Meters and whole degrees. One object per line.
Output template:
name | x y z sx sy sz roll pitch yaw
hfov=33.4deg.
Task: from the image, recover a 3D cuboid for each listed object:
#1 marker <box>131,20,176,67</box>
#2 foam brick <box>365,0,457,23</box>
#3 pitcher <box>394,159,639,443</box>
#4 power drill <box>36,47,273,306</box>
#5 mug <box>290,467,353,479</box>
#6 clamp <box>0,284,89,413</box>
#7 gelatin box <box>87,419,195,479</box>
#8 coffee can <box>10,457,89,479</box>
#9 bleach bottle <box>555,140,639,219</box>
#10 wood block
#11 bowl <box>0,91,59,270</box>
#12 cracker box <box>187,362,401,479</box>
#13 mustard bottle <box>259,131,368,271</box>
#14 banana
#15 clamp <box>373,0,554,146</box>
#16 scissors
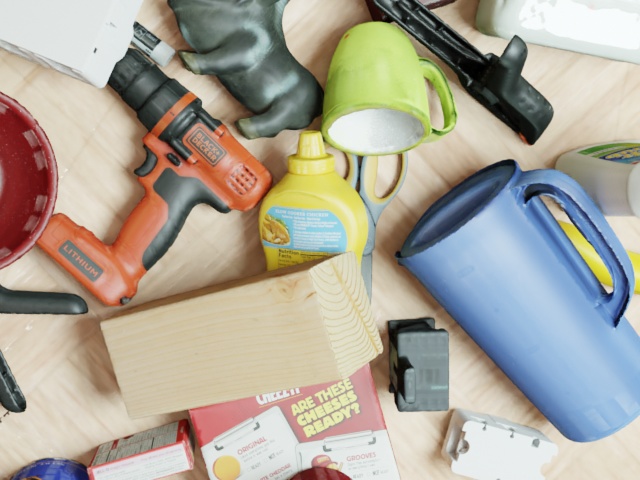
marker | -0.180 -0.196 0.938 0.121 0.020 0.020 38 91 -6
foam brick | 0.079 -0.225 0.939 0.078 0.053 0.051 -18 96 -3
pitcher | 0.194 0.054 0.929 0.145 0.149 0.243 -41 100 -3
power drill | -0.163 -0.050 0.932 0.184 0.057 0.187 43 91 -3
mug | -0.008 0.240 0.883 0.117 0.081 0.093 -16 94 -4
clamp | -0.293 0.058 0.940 0.171 0.039 0.120 41 89 -7
gelatin box | -0.157 0.193 0.945 0.089 0.073 0.030 -17 96 -3
coffee can | -0.237 0.255 0.910 0.102 0.140 0.103 0 95 -5
bleach bottle | 0.274 -0.046 0.869 0.102 0.251 0.068 -8 95 -4
wood block | -0.066 0.080 0.888 0.206 0.090 0.091 -15 93 27
bowl | -0.303 -0.050 0.883 0.161 0.055 0.162 -3 96 -26
cracker box | -0.010 0.221 0.960 0.164 0.072 0.214 -17 95 -4
mustard bottle | -0.006 0.001 0.926 0.096 0.058 0.192 6 108 25
banana | 0.304 0.019 0.988 0.197 0.037 0.069 2 77 -6
clamp | 0.148 -0.135 0.896 0.036 0.165 0.209 -53 132 1
scissors | 0.024 -0.009 0.971 0.096 0.016 0.202 16 93 -4
